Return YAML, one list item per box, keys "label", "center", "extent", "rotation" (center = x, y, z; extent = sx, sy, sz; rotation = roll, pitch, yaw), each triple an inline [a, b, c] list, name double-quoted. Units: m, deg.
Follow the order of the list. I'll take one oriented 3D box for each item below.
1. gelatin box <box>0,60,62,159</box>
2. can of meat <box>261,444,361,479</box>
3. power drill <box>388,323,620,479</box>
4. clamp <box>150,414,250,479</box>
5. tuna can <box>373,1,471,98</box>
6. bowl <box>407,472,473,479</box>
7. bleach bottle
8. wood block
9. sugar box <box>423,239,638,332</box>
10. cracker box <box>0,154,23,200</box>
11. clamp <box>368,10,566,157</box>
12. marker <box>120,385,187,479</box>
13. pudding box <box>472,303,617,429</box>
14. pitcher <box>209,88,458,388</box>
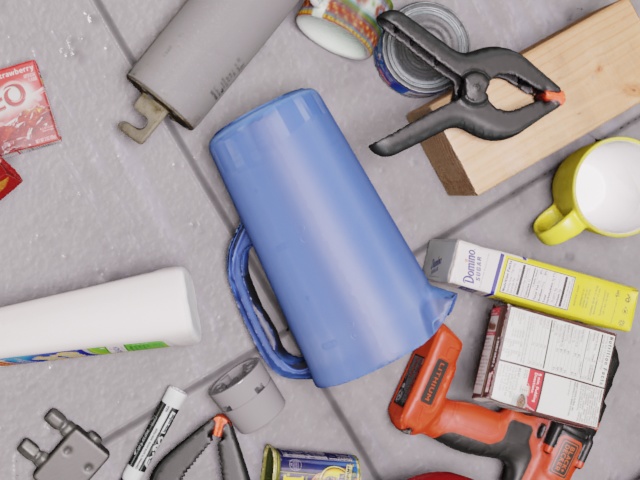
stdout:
- label: "gelatin box"
  center: [-0.278, -0.108, 0.925]
  extent: [0.089, 0.030, 0.073]
  rotation: [-18, 94, -9]
- label: "can of meat"
  center: [-0.011, 0.241, 0.967]
  extent: [0.084, 0.057, 0.102]
  rotation: [7, 91, -12]
- label: "power drill"
  center: [0.173, 0.148, 0.992]
  extent: [0.187, 0.057, 0.184]
  rotation: [27, 83, -8]
- label: "clamp"
  center: [-0.126, 0.258, 0.957]
  extent: [0.164, 0.036, 0.210]
  rotation: [9, 87, -1]
- label: "tuna can"
  center: [0.094, -0.175, 0.981]
  extent: [0.086, 0.034, 0.086]
  rotation: [0, 92, -9]
- label: "bowl"
  center: [0.097, 0.256, 0.960]
  extent: [0.162, 0.162, 0.055]
  rotation: [-14, 50, -9]
- label: "bleach bottle"
  center: [-0.232, 0.076, 0.914]
  extent: [0.250, 0.102, 0.068]
  rotation: [-10, 81, -2]
- label: "wood block"
  center: [0.196, -0.127, 0.970]
  extent: [0.206, 0.091, 0.090]
  rotation: [-30, 96, -7]
- label: "sugar box"
  center: [0.189, 0.041, 0.973]
  extent: [0.176, 0.093, 0.048]
  rotation: [13, 88, -9]
- label: "cracker box"
  center: [-0.373, -0.079, 0.863]
  extent: [0.164, 0.072, 0.214]
  rotation: [-41, 80, -5]
- label: "clamp"
  center: [0.119, -0.135, 0.892]
  extent: [0.171, 0.039, 0.120]
  rotation: [-5, 96, -14]
- label: "marker"
  center: [-0.156, 0.188, 0.960]
  extent: [0.020, 0.020, 0.121]
  rotation: [29, 87, -9]
- label: "pudding box"
  center: [0.201, 0.113, 0.954]
  extent: [0.113, 0.039, 0.090]
  rotation: [16, 80, -13]
- label: "pitcher"
  center: [-0.006, 0.001, 0.931]
  extent: [0.149, 0.145, 0.243]
  rotation: [-28, 92, -20]
